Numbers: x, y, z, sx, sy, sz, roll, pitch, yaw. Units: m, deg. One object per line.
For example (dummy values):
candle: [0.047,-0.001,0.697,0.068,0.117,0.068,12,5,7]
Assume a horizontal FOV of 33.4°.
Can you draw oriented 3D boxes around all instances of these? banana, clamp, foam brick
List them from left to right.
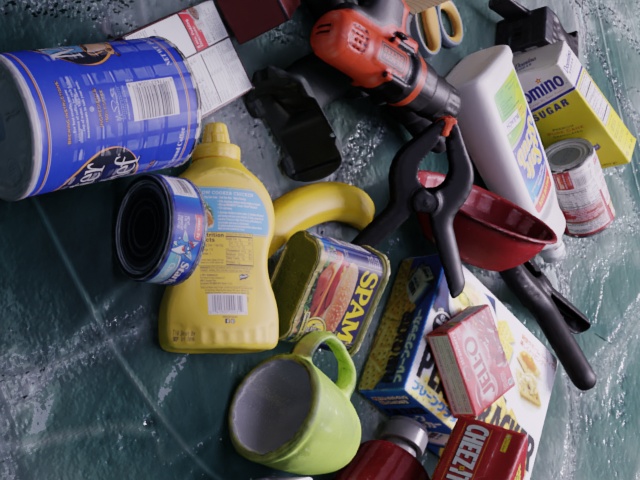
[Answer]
foam brick: [-0.055,-0.214,0.942,0.053,0.051,0.078,61,16,-17]
banana: [-0.007,-0.017,0.982,0.197,0.037,0.069,-11,90,-46]
clamp: [0.086,-0.033,0.996,0.120,0.039,0.171,5,99,-10]
clamp: [0.243,0.057,1.194,0.210,0.036,0.164,53,19,-1]

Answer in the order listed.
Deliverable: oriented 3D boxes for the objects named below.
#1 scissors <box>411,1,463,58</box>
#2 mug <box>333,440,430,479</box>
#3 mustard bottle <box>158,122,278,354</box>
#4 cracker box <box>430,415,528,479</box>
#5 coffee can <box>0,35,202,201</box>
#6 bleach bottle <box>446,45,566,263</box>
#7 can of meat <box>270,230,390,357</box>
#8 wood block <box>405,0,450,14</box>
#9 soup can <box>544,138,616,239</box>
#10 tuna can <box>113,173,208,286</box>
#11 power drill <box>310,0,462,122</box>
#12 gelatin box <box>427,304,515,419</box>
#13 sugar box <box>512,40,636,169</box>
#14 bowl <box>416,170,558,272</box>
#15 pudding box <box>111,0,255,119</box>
scissors: [0.121,-0.298,1.184,0.096,0.016,0.202,5,79,-46]
mug: [0.048,0.243,0.957,0.081,0.093,0.117,-47,142,-45]
mustard bottle: [-0.085,-0.003,0.882,0.096,0.058,0.191,2,79,-21]
cracker box: [0.128,0.285,0.965,0.214,0.072,0.164,80,32,-49]
coffee can: [-0.172,-0.091,0.776,0.140,0.103,0.103,-16,94,-41]
bleach bottle: [0.222,-0.087,1.211,0.102,0.068,0.250,-50,119,-42]
can of meat: [0.002,0.047,0.946,0.083,0.058,0.102,17,100,-40]
wood block: [0.079,-0.347,1.098,0.090,0.091,0.206,1,82,-44]
soup can: [0.306,-0.062,1.272,0.068,0.069,0.102,-54,129,-37]
tuna can: [-0.125,-0.008,0.827,0.033,0.086,0.086,8,76,-41]
power drill: [0.081,-0.216,0.980,0.184,0.057,0.187,24,72,-42]
gelatin box: [0.145,0.115,1.015,0.073,0.030,0.089,-26,101,-44]
sugar box: [0.292,-0.153,1.271,0.176,0.094,0.048,42,55,-31]
bowl: [0.159,-0.013,1.095,0.161,0.162,0.055,8,112,-44]
pudding box: [-0.118,-0.143,0.897,0.113,0.039,0.090,-36,108,-41]
